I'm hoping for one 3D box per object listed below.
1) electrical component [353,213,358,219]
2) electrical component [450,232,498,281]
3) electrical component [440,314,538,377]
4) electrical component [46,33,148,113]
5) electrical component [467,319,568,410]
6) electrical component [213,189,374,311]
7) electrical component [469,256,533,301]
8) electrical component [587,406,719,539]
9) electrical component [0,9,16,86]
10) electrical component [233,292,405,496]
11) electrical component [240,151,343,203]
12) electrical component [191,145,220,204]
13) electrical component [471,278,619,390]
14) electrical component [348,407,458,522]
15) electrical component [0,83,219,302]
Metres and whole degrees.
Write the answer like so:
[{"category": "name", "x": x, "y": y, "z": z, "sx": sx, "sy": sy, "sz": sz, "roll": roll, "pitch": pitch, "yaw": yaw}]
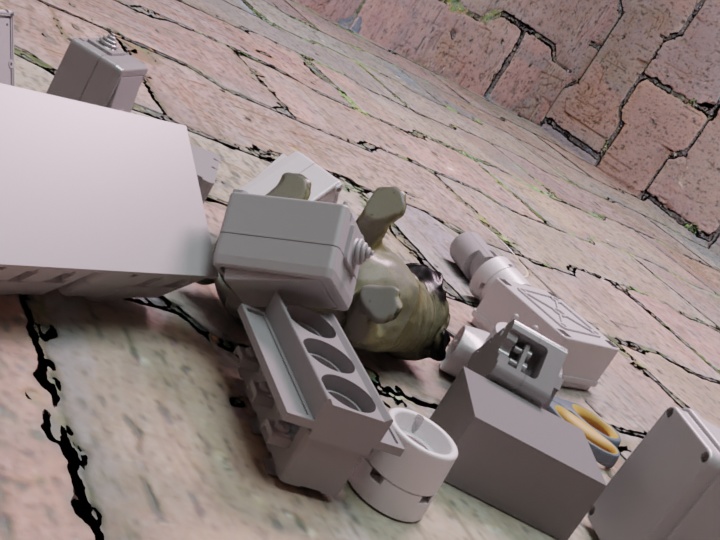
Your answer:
[{"category": "electrical component", "x": -0.016, "y": -0.024, "z": 1.019, "sx": 0.044, "sy": 0.044, "sz": 0.065, "roll": 27, "pitch": 21, "yaw": -15}, {"category": "electrical component", "x": 0.137, "y": -0.008, "z": 1.239, "sx": 0.043, "sy": 0.043, "sz": 0.081, "roll": 24, "pitch": 17, "yaw": -24}, {"category": "electrical component", "x": 0.120, "y": 0.071, "z": 0.905, "sx": 0.077, "sy": 0.079, "sz": 0.043, "roll": 30, "pitch": 28, "yaw": -3}, {"category": "electrical component", "x": -0.227, "y": -0.158, "z": 0.934, "sx": 0.061, "sy": 0.096, "sz": 0.061, "roll": 32, "pitch": 16, "yaw": 3}, {"category": "electrical component", "x": 0.119, "y": 0.085, "z": 0.837, "sx": 0.056, "sy": 0.050, "sz": 0.089, "roll": 30, "pitch": -28, "yaw": -4}, {"category": "electrical component", "x": -0.039, "y": -0.008, "z": 0.700, "sx": 0.096, "sy": 0.061, "sz": 0.061, "roll": 7, "pitch": -21, "yaw": 15}, {"category": "electrical component", "x": 0.155, "y": 0.021, "z": 1.167, "sx": 0.055, "sy": 0.055, "sz": 0.047, "roll": 13, "pitch": 28, "yaw": -48}, {"category": "electrical component", "x": 0.221, "y": 0.162, "z": 0.753, "sx": 0.057, "sy": 0.113, "sz": 0.078, "roll": 29, "pitch": 16, "yaw": -18}, {"category": "electrical component", "x": -0.301, "y": -0.150, "z": 0.810, "sx": 0.061, "sy": 0.096, "sz": 0.062, "roll": 5, "pitch": 12, "yaw": 11}, {"category": "electrical component", "x": -0.032, "y": 0.074, "z": 0.648, "sx": 0.079, "sy": 0.063, "sz": 0.121, "roll": 22, "pitch": 18, "yaw": -28}, {"category": "electrical component", "x": -0.071, "y": -0.048, "z": 0.905, "sx": 0.061, "sy": 0.061, "sz": 0.096, "roll": 37, "pitch": 53, "yaw": 19}, {"category": "electrical component", "x": -0.151, "y": -0.070, "z": 0.880, "sx": 0.050, "sy": 0.055, "sz": 0.089, "roll": 27, "pitch": 16, "yaw": -13}, {"category": "electrical component", "x": 0.186, "y": 0.065, "z": 1.086, "sx": 0.109, "sy": 0.056, "sz": 0.109, "roll": 14, "pitch": 23, "yaw": -46}, {"category": "electrical component", "x": 0.027, "y": 0.117, "z": 0.656, "sx": 0.055, "sy": 0.047, "sz": 0.055, "roll": 28, "pitch": 16, "yaw": -9}, {"category": "electrical component", "x": -0.178, "y": -0.041, "z": 0.642, "sx": 0.186, "sy": 0.060, "sz": 0.105, "roll": 5, "pitch": 69, "yaw": -57}]
